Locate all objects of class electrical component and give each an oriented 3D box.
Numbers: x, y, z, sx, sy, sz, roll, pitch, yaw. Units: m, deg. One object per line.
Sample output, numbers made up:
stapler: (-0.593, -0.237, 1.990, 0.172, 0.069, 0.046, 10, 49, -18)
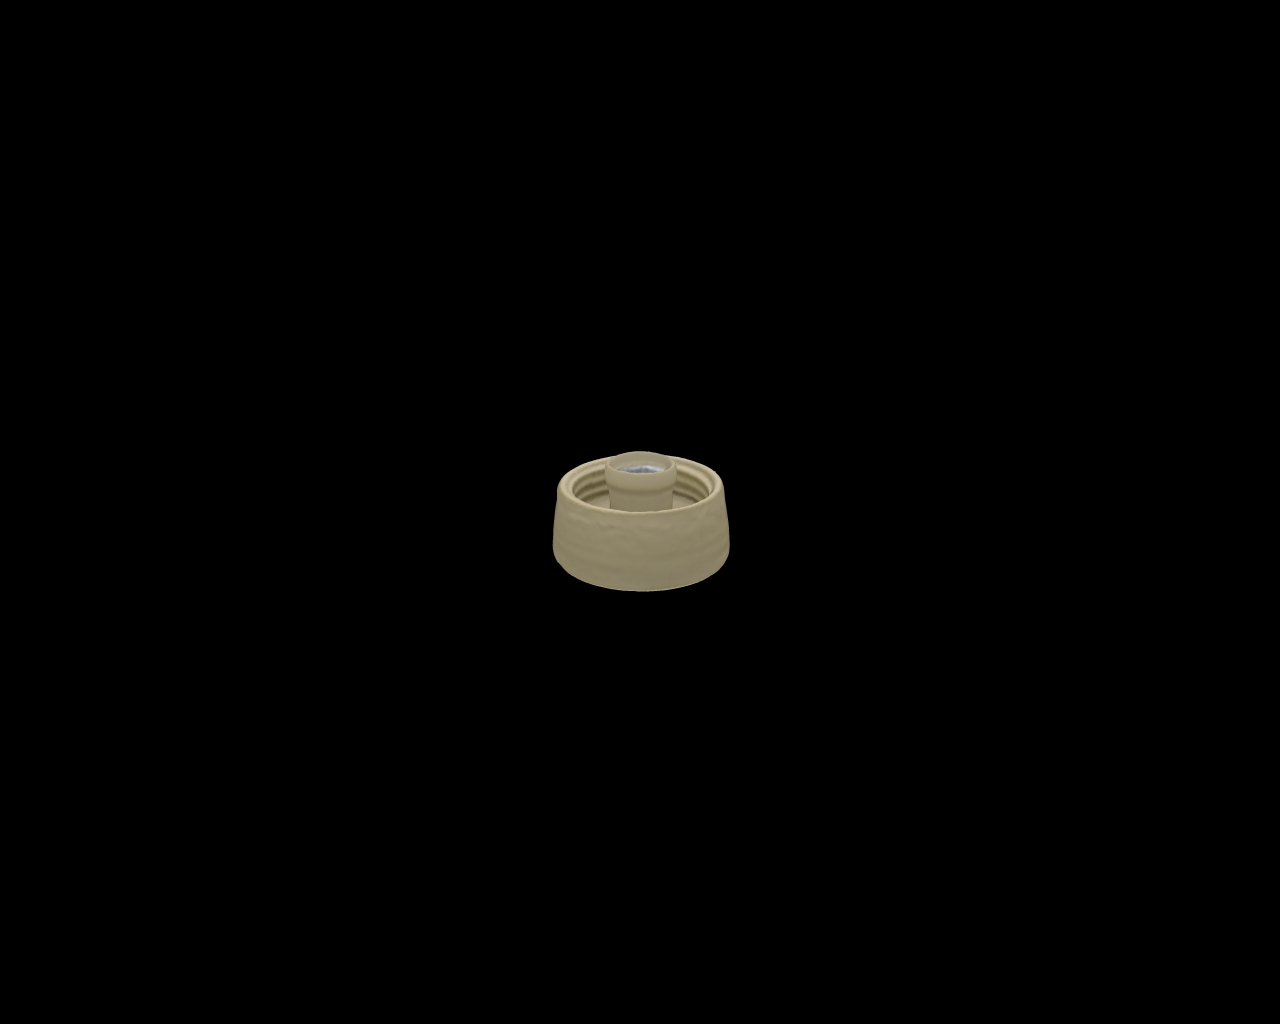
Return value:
electrical component: (0.001, -0.003, 0.650, 0.108, 0.060, 0.108, 0, 23, 0)
